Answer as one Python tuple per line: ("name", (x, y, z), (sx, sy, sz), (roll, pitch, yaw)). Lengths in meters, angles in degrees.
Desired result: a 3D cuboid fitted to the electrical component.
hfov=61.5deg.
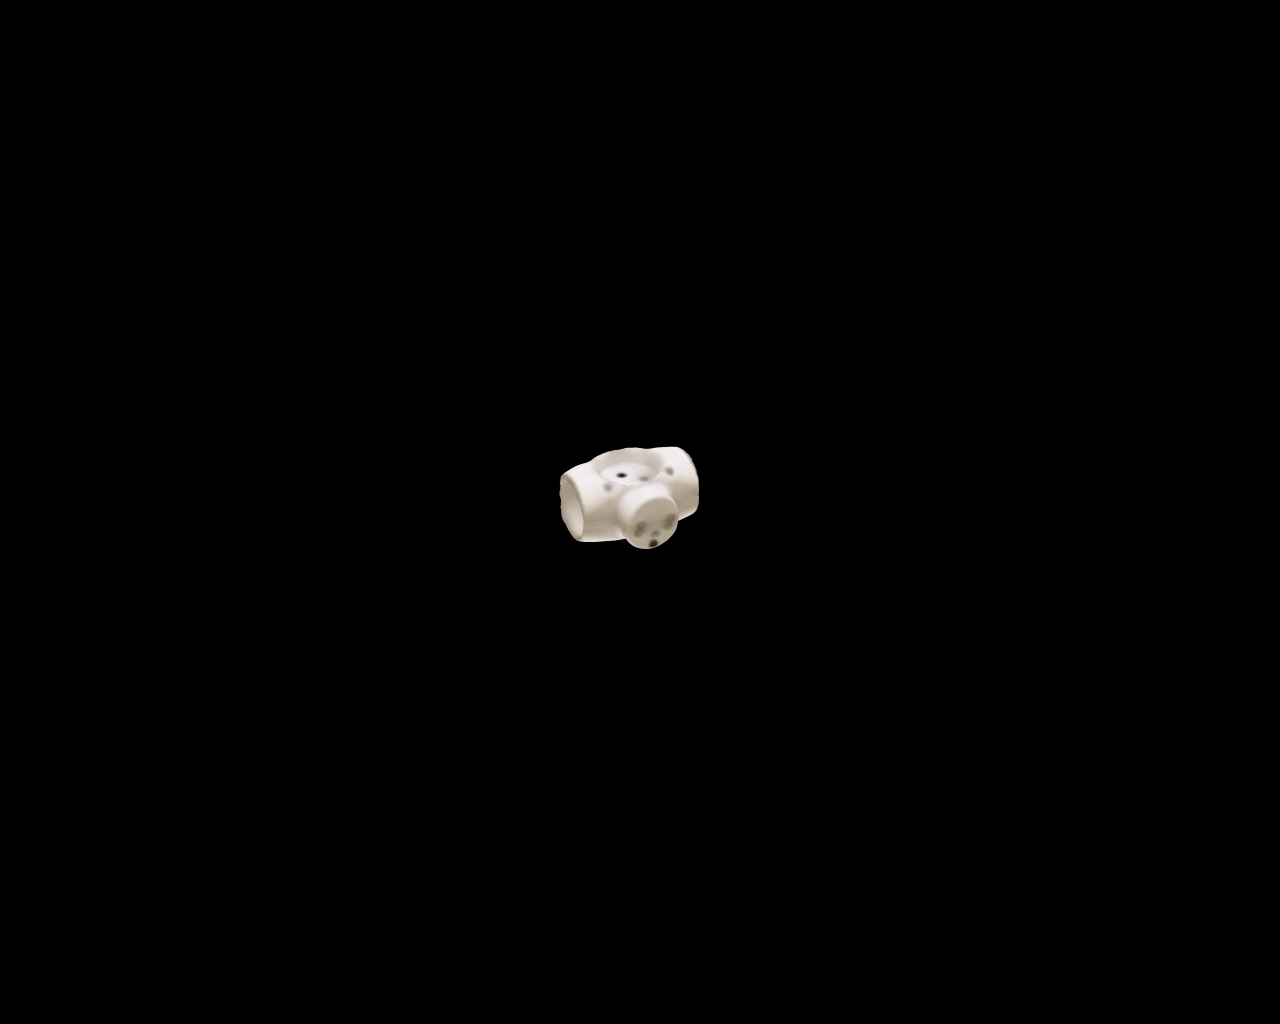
("electrical component", (0.001, -0.003, 0.650), (0.077, 0.044, 0.079), (-14, 36, -20))
